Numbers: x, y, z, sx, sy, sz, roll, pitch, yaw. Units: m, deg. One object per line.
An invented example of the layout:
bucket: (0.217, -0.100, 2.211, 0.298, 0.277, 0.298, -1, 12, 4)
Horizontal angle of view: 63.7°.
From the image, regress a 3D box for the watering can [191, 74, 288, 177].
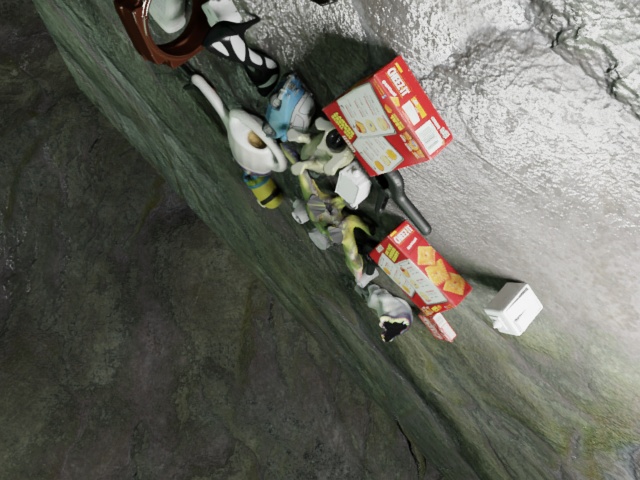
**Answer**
watering can: (-0.219, -0.300, 1.430, 0.349, 0.105, 0.221, 43, 161, 8)

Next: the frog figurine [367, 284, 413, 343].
frog figurine: (0.206, 0.199, 1.525, 0.135, 0.122, 0.163, 52, -161, -37)

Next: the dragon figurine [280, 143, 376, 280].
dragon figurine: (0.004, -0.069, 1.366, 0.409, 0.123, 0.241, 54, 162, -3)
